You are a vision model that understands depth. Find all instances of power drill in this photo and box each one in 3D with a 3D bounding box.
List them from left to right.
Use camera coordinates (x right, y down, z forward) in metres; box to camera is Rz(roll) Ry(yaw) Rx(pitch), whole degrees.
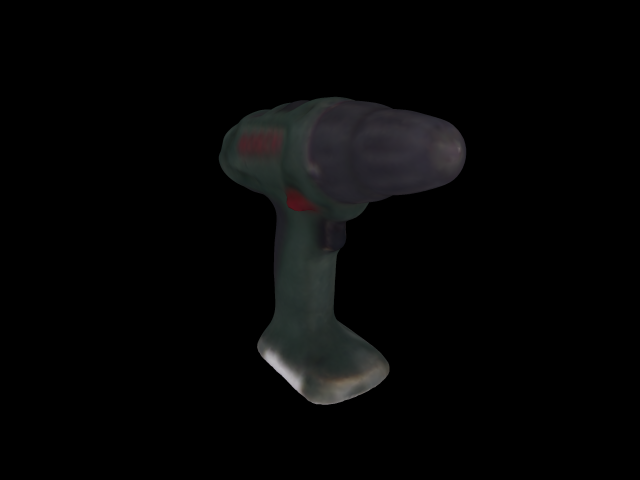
[{"bbox_3d":[0.004,0.001,0.400,0.076,0.208,0.228,-17,29,-32],"label":"power drill"}]
